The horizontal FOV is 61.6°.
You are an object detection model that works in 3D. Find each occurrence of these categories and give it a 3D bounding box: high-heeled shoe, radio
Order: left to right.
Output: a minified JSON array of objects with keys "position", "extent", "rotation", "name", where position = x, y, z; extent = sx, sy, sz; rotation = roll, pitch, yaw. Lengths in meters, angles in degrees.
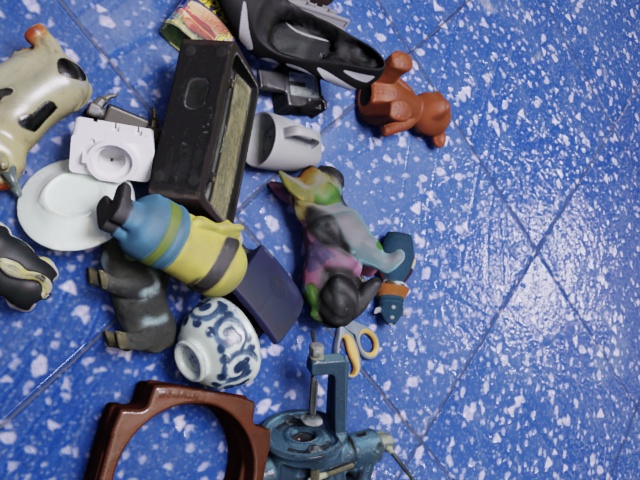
[{"position":[-0.145,-0.135,0.699],"extent":[0.073,0.131,0.229],"rotation":[5,75,10],"name":"radio"},{"position":[-0.026,-0.285,0.732],"extent":[0.248,0.145,0.086],"rotation":[28,82,-34],"name":"high-heeled shoe"}]

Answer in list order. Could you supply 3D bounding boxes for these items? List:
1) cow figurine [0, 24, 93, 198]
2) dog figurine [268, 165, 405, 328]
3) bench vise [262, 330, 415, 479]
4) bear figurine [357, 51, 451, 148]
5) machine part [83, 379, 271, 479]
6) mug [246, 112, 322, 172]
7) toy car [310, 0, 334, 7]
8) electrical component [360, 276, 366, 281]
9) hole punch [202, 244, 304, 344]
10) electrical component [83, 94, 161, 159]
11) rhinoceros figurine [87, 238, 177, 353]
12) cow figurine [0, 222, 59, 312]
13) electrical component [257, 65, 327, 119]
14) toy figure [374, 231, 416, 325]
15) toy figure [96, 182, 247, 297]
[{"position":[-0.344,-0.135,0.603],"extent":[0.127,0.085,0.195],"rotation":[45,64,-11],"name":"cow figurine"},{"position":[-0.002,-0.002,0.785],"extent":[0.219,0.108,0.191],"rotation":[42,76,-6],"name":"dog figurine"},{"position":[0.013,0.254,0.741],"extent":[0.224,0.129,0.240],"rotation":[-1,102,-15],"name":"bench vise"},{"position":[0.168,-0.231,0.928],"extent":[0.196,0.132,0.120],"rotation":[8,84,-26],"name":"bear figurine"},{"position":[-0.173,0.279,0.648],"extent":[0.201,0.087,0.201],"rotation":[19,72,-28],"name":"machine part"},{"position":[-0.042,-0.143,0.793],"extent":[0.107,0.110,0.081],"rotation":[6,72,-45],"name":"mug"},{"position":[-0.062,-0.416,0.828],"extent":[0.202,0.089,0.053],"rotation":[12,77,-30],"name":"toy car"},{"position":[0.059,0.029,0.876],"extent":[0.063,0.021,0.094],"rotation":[-40,104,-32],"name":"electrical component"},{"position":[-0.081,0.076,0.741],"extent":[0.142,0.092,0.116],"rotation":[52,56,-12],"name":"hole punch"},{"position":[-0.251,-0.142,0.690],"extent":[0.102,0.045,0.078],"rotation":[13,104,-28],"name":"electrical component"},{"position":[-0.221,0.046,0.660],"extent":[0.112,0.073,0.190],"rotation":[-7,86,-32],"name":"rhinoceros figurine"},{"position":[-0.357,0.007,0.563],"extent":[0.167,0.098,0.068],"rotation":[44,68,-20],"name":"cow figurine"},{"position":[-0.050,-0.232,0.830],"extent":[0.119,0.048,0.074],"rotation":[-7,86,-33],"name":"electrical component"},{"position":[0.124,0.064,0.892],"extent":[0.057,0.064,0.154],"rotation":[31,67,-67],"name":"toy figure"},{"position":[-0.166,0.005,0.620],"extent":[0.180,0.082,0.089],"rotation":[28,68,-40],"name":"toy figure"}]
